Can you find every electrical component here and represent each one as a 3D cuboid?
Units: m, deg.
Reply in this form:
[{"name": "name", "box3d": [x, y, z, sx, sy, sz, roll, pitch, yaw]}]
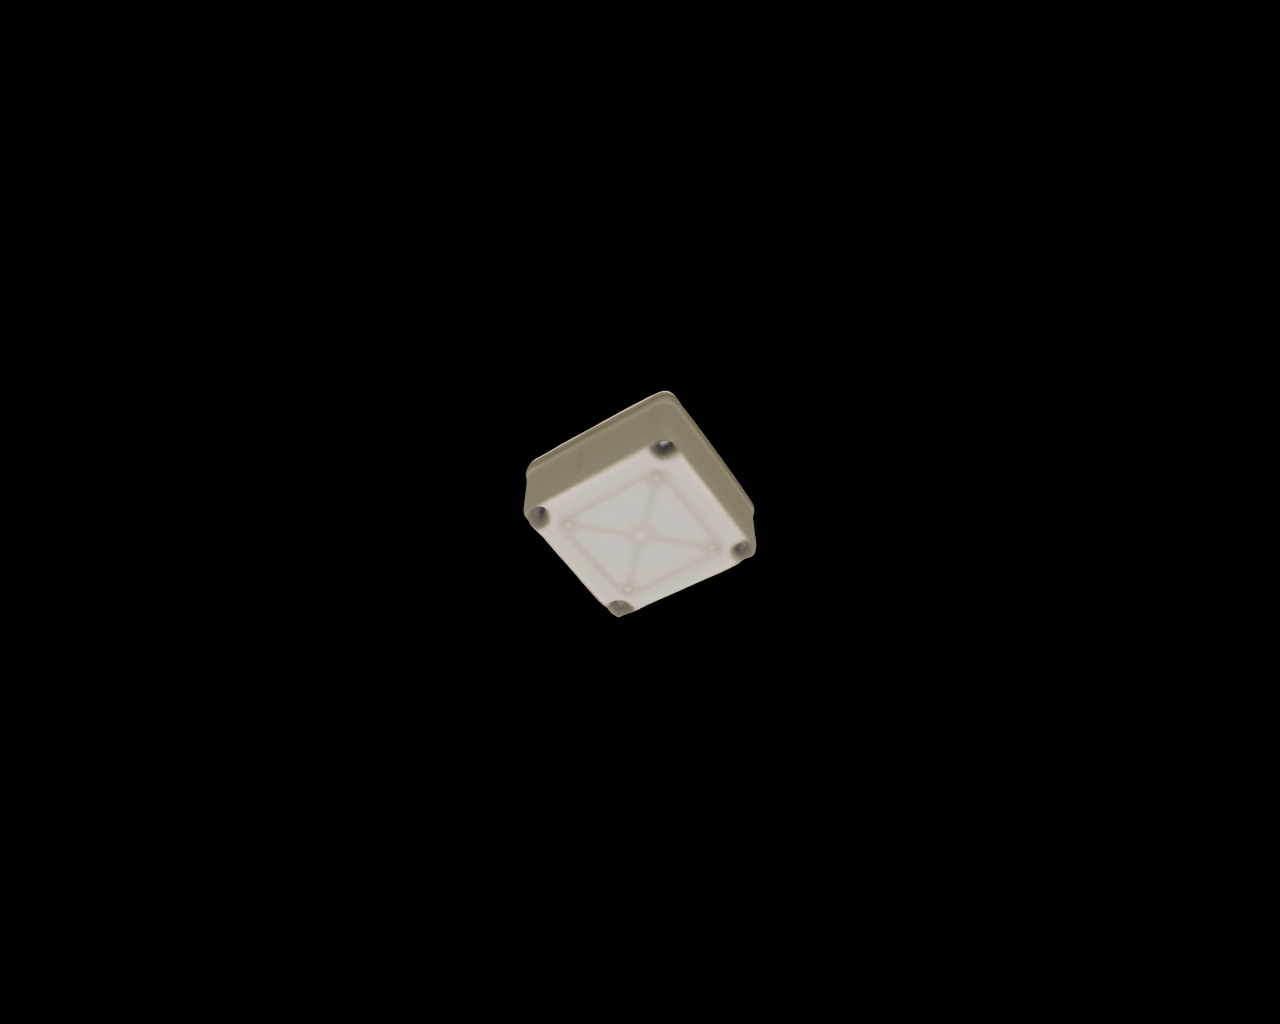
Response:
[{"name": "electrical component", "box3d": [0.001, -0.003, 0.650, 0.108, 0.108, 0.056, -27, 33, 19]}]
